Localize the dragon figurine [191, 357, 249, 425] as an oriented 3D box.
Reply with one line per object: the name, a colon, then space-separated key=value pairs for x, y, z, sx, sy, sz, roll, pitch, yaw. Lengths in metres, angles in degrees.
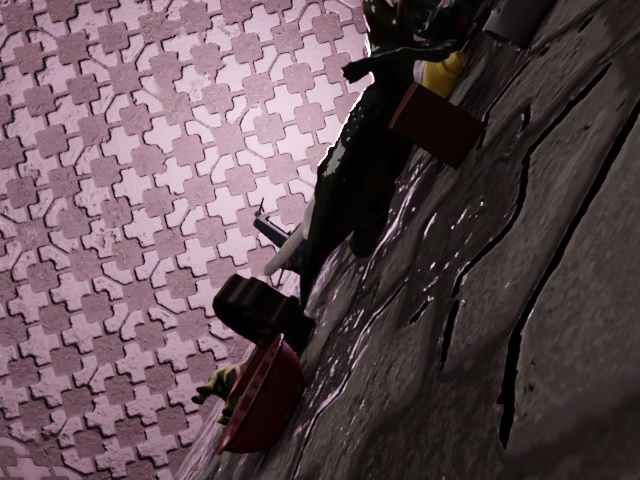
dragon figurine: x=-0.213 y=0.344 z=1.373 sx=0.248 sy=0.122 sz=0.402 roll=-52 pitch=-1 yaw=-41

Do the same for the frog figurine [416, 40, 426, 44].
frog figurine: x=0.204 y=-0.342 z=1.109 sx=0.122 sy=0.158 sz=0.139 roll=-3 pitch=10 yaw=16

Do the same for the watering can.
watering can: x=0.004 y=-0.060 z=1.202 sx=0.343 sy=0.103 sz=0.229 roll=-38 pitch=15 yaw=27
